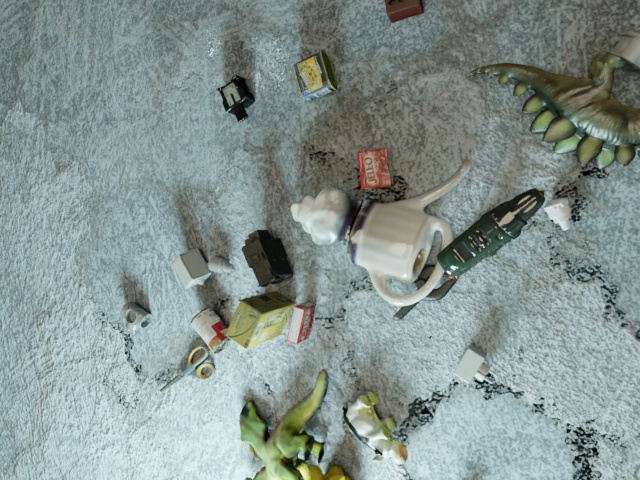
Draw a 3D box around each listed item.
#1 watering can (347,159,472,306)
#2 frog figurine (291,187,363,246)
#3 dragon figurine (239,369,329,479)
[{"bbox_3d":[0.189,-0.033,1.127,0.225,0.103,0.350,17,-101,27],"label":"watering can"},{"bbox_3d":[0.004,-0.060,1.194,0.160,0.125,0.135,18,-64,11],"label":"frog figurine"},{"bbox_3d":[-0.108,0.471,1.239,0.244,0.122,0.409,13,-87,30],"label":"dragon figurine"}]
